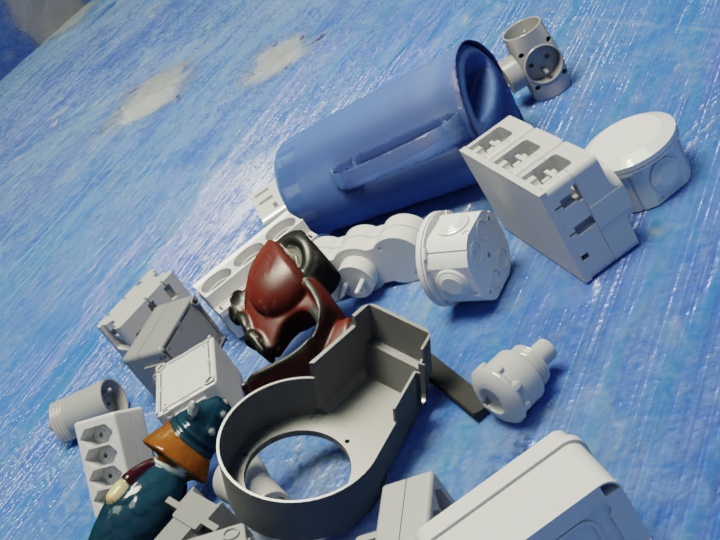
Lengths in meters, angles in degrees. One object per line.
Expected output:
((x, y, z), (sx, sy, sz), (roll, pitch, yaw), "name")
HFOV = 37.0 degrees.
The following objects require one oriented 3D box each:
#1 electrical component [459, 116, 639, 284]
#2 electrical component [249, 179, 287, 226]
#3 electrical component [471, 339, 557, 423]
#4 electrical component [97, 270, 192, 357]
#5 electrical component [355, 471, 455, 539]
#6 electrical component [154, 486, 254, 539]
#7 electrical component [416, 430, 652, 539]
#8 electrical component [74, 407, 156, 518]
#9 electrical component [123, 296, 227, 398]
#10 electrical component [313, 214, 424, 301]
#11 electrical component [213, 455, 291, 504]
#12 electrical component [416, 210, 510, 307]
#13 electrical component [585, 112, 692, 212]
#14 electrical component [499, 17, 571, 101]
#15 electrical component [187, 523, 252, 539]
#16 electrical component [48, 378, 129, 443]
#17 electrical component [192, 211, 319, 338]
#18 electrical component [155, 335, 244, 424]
((0.155, -0.064, 0.882), (0.062, 0.089, 0.150), (-36, 27, -4), "electrical component")
((-0.080, -0.066, 1.188), (0.056, 0.050, 0.089), (-34, 27, -1), "electrical component")
((0.113, 0.073, 0.756), (0.062, 0.048, 0.048), (-39, 26, -25), "electrical component")
((-0.225, 0.051, 1.151), (0.050, 0.055, 0.089), (0, 42, 48), "electrical component")
((0.021, 0.180, 0.676), (0.076, 0.047, 0.083), (-22, 29, 22), "electrical component")
((-0.122, 0.204, 0.803), (0.063, 0.042, 0.081), (-50, 30, -21), "electrical component")
((0.097, 0.154, 0.601), (0.113, 0.078, 0.057), (-35, 30, -3), "electrical component")
((-0.195, 0.162, 0.926), (0.047, 0.083, 0.076), (-18, -8, 29), "electrical component")
((-0.185, 0.082, 1.050), (0.061, 0.061, 0.096), (-16, 32, 31), "electrical component")
((0.000, 0.000, 0.989), (0.138, 0.052, 0.073), (-15, 32, 33), "electrical component")
((-0.079, 0.170, 0.812), (0.044, 0.044, 0.065), (-41, 32, -13), "electrical component")
((0.085, -0.011, 0.885), (0.051, 0.080, 0.080), (-4, 39, 35), "electrical component")
((0.228, -0.090, 0.885), (0.080, 0.051, 0.080), (-26, 28, 15), "electrical component")
((0.169, -0.210, 1.120), (0.079, 0.077, 0.044), (-32, 27, 4), "electrical component")
((-0.108, 0.223, 0.721), (0.100, 0.048, 0.099), (-17, 27, -4), "electrical component")
((-0.276, 0.142, 1.071), (0.081, 0.043, 0.043), (-24, 28, 19), "electrical component")
((-0.096, 0.006, 1.073), (0.121, 0.063, 0.079), (-39, 27, -11), "electrical component")
((-0.138, 0.115, 0.944), (0.062, 0.061, 0.096), (-31, 27, 5), "electrical component")
